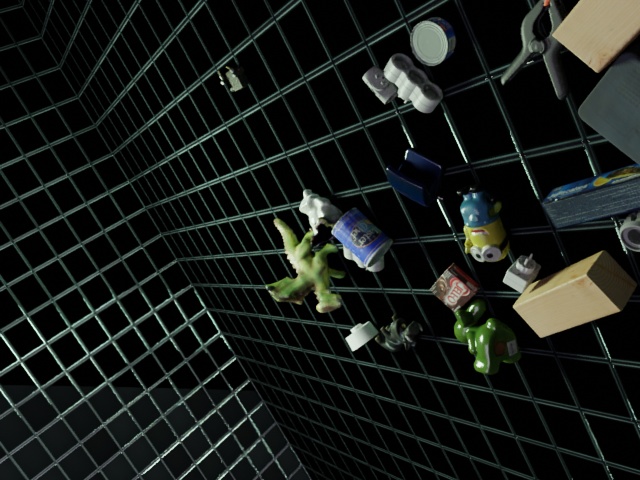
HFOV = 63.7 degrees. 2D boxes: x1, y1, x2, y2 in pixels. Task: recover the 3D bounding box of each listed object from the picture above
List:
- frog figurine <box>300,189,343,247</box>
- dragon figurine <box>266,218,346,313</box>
[{"bbox_3d":[0.005,-0.078,1.547,0.134,0.123,0.163,81,176,-49],"label":"frog figurine"},{"bbox_3d":[-0.072,0.094,1.660,0.414,0.246,0.119,31,147,29],"label":"dragon figurine"}]
